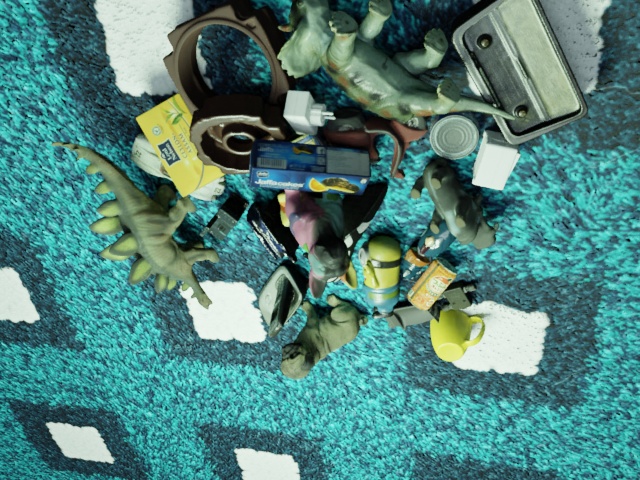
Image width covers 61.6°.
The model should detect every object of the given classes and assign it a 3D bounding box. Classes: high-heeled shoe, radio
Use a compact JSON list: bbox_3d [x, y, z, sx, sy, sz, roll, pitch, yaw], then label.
[{"bbox_3d":[0.073,-0.004,1.100,0.249,0.086,0.145,-40,139,17],"label":"high-heeled shoe"},{"bbox_3d":[0.307,-0.271,0.837,0.131,0.073,0.229,-25,114,28],"label":"radio"}]

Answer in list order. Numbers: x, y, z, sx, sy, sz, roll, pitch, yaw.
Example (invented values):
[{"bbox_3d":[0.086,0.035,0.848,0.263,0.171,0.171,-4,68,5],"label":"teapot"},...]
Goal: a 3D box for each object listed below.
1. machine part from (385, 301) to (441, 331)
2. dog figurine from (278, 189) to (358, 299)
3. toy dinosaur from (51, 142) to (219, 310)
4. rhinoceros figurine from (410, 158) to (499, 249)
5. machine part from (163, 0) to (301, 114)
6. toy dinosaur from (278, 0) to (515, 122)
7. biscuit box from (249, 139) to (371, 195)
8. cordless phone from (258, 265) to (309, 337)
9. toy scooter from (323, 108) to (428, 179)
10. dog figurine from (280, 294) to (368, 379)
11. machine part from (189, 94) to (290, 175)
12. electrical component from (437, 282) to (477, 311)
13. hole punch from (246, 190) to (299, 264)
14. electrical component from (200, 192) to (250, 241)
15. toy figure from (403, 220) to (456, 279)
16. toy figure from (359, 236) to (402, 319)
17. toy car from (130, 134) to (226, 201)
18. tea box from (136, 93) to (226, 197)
[{"bbox_3d":[0.197,0.160,1.183,0.139,0.039,0.084,-13,115,36],"label":"machine part"},{"bbox_3d":[-0.002,-0.003,0.988,0.108,0.219,0.191,-11,169,-13],"label":"dog figurine"},{"bbox_3d":[-0.350,-0.023,1.097,0.105,0.198,0.470,10,134,47],"label":"toy dinosaur"},{"bbox_3d":[0.250,-0.059,0.984,0.190,0.112,0.073,52,138,-7],"label":"rhinoceros figurine"},{"bbox_3d":[-0.153,-0.297,0.936,0.201,0.087,0.201,-14,118,24],"label":"machine part"},{"bbox_3d":[0.094,-0.262,0.851,0.404,0.131,0.192,35,161,-12],"label":"toy dinosaur"},{"bbox_3d":[-0.018,-0.122,0.913,0.203,0.059,0.062,4,153,-10],"label":"biscuit box"},{"bbox_3d":[-0.092,0.159,1.175,0.089,0.184,0.146,29,126,-12],"label":"cordless phone"},{"bbox_3d":[0.101,-0.169,0.965,0.184,0.075,0.135,-1,124,10],"label":"toy scooter"},{"bbox_3d":[0.011,0.229,1.191,0.172,0.191,0.121,-17,118,23],"label":"dog figurine"},{"bbox_3d":[-0.136,-0.179,0.928,0.179,0.056,0.179,0,153,0],"label":"machine part"},{"bbox_3d":[0.294,0.121,1.142,0.094,0.021,0.063,-22,116,32],"label":"electrical component"},{"bbox_3d":[-0.097,-0.025,1.097,0.092,0.116,0.142,-16,118,33],"label":"hole punch"},{"bbox_3d":[-0.199,-0.039,1.106,0.048,0.119,0.075,37,122,-11],"label":"electrical component"},{"bbox_3d":[0.214,0.019,1.072,0.064,0.058,0.154,21,127,-29],"label":"toy figure"},{"bbox_3d":[0.130,0.076,1.120,0.089,0.082,0.179,-16,114,-10],"label":"toy figure"},{"bbox_3d":[-0.287,-0.147,1.093,0.202,0.056,0.073,28,126,-5],"label":"toy car"},{"bbox_3d":[-0.256,-0.179,1.018,0.098,0.068,0.169,-29,101,6],"label":"tea box"}]
